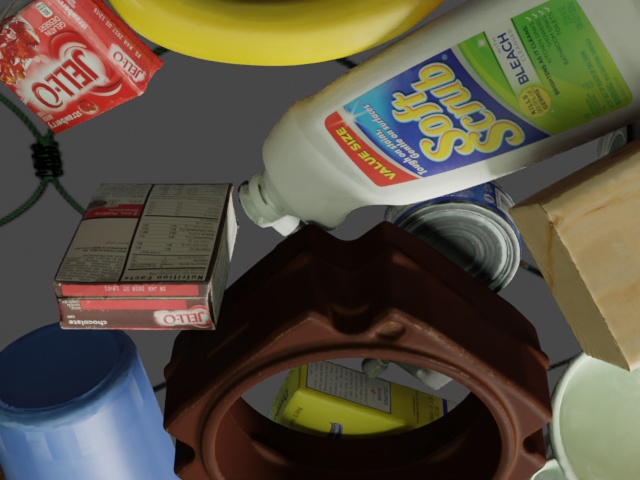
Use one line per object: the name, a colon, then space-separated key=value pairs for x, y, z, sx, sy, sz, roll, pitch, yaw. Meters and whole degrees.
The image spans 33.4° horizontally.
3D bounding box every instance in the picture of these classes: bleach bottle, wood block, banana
bleach bottle: x=0.066 y=-0.065 z=0.590 sx=0.251 sy=0.068 sz=0.102 roll=-27 pitch=101 yaw=25
wood block: x=0.209 y=-0.027 z=0.521 sx=0.206 sy=0.091 sz=0.090 roll=-28 pitch=89 yaw=0
banana: x=-0.032 y=-0.125 z=0.573 sx=0.197 sy=0.037 sz=0.070 roll=8 pitch=130 yaw=-2

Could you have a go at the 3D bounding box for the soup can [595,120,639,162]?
soup can: x=0.213 y=-0.037 z=0.602 sx=0.102 sy=0.068 sz=0.068 roll=7 pitch=128 yaw=0

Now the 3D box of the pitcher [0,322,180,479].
pitcher: x=-0.166 y=0.185 z=0.764 sx=0.145 sy=0.149 sz=0.243 roll=-3 pitch=124 yaw=10

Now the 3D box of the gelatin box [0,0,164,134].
gelatin box: x=-0.142 y=-0.102 z=0.587 sx=0.089 sy=0.030 sz=0.073 roll=-13 pitch=130 yaw=44

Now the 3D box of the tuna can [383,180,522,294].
tuna can: x=0.082 y=0.001 z=0.664 sx=0.086 sy=0.033 sz=0.086 roll=2 pitch=128 yaw=3

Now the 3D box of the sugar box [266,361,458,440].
sugar box: x=0.049 y=0.150 z=0.777 sx=0.176 sy=0.048 sz=0.093 roll=20 pitch=127 yaw=-9

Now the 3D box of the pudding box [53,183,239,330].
pudding box: x=-0.100 y=0.008 z=0.635 sx=0.090 sy=0.113 sz=0.039 roll=1 pitch=125 yaw=4

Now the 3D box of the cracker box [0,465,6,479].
cracker box: x=-0.274 y=0.256 z=0.779 sx=0.072 sy=0.213 sz=0.164 roll=1 pitch=128 yaw=4

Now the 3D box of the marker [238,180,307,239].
marker: x=-0.004 y=0.001 z=0.681 sx=0.121 sy=0.020 sz=0.020 roll=38 pitch=121 yaw=-22
